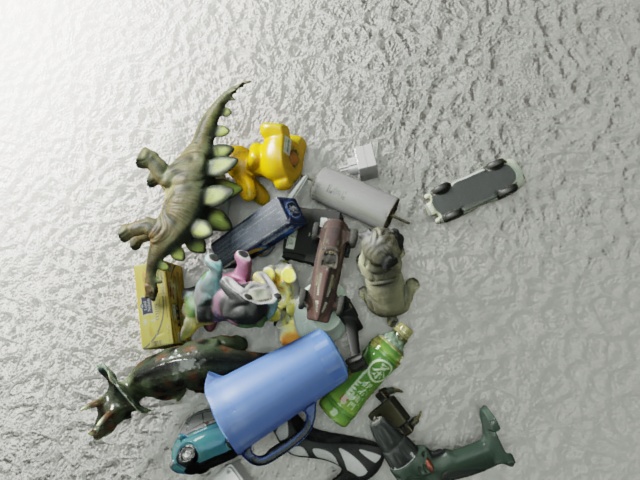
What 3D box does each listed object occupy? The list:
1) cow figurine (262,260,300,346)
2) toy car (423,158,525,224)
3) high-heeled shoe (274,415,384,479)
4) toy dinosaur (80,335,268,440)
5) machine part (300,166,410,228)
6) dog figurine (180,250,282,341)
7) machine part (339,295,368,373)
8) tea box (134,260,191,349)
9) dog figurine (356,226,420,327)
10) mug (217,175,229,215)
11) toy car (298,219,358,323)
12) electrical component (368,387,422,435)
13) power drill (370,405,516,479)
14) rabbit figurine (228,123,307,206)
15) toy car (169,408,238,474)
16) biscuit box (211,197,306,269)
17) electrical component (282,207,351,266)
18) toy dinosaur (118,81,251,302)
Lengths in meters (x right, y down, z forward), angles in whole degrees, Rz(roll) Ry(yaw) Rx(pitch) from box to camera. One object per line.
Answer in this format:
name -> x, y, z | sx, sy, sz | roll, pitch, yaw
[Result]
cow figurine -> -0.069, 0.126, 1.069 | 0.068, 0.098, 0.167 | -7, 97, 4
toy car -> 0.305, -0.097, 1.066 | 0.202, 0.056, 0.073 | -24, 83, 5
high-heeled shoe -> 0.005, 0.353, 1.012 | 0.145, 0.086, 0.249 | -38, 82, -1
toy dinosaur -> -0.256, 0.247, 1.015 | 0.405, 0.192, 0.131 | -21, 79, 5
machine part -> 0.069, -0.084, 1.087 | 0.243, 0.079, 0.079 | 26, 84, 12
dog figurine -> -0.187, 0.132, 1.024 | 0.192, 0.108, 0.219 | 47, 125, 22
machine part -> 0.062, 0.178, 1.012 | 0.039, 0.084, 0.139 | -12, 50, 8
tea box -> -0.320, 0.134, 1.095 | 0.068, 0.098, 0.169 | -12, 76, 5
dog figurine -> 0.120, 0.071, 0.992 | 0.121, 0.190, 0.172 | -23, 78, 4
mug -> -0.243, -0.087, 1.136 | 0.110, 0.081, 0.107 | -17, 83, 4
toy car -> 0.015, 0.053, 1.011 | 0.089, 0.053, 0.202 | 13, 69, 1
electrical component -> 0.141, 0.329, 1.016 | 0.102, 0.045, 0.078 | 45, 117, 16
power drill -> 0.225, 0.376, 0.954 | 0.207, 0.086, 0.232 | -28, 92, -6
rabbit figurine -> -0.126, -0.155, 1.130 | 0.173, 0.122, 0.162 | 3, 89, 23
toy car -> -0.213, 0.376, 1.031 | 0.162, 0.109, 0.103 | -24, 59, -5
biscuit box -> -0.125, -0.011, 1.072 | 0.203, 0.059, 0.063 | -32, 75, 29
electrical component -> -0.002, -0.003, 1.093 | 0.134, 0.058, 0.115 | 11, 83, 11
toy dinosaur -> -0.256, -0.107, 1.053 | 0.199, 0.105, 0.471 | 13, 84, 4
